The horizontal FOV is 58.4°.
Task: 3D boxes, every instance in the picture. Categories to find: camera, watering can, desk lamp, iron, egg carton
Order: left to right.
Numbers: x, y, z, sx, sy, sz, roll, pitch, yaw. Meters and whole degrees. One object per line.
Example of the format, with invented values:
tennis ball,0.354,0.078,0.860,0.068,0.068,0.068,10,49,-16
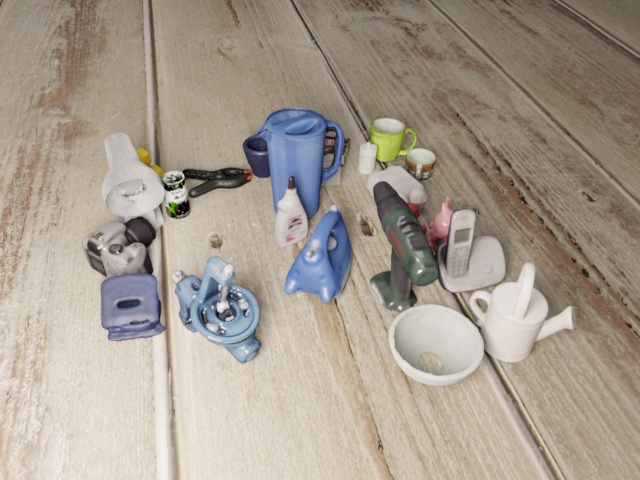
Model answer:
camera,-0.399,0.009,1.189,0.142,0.101,0.137,25,47,23
desk lamp,-0.408,-0.110,1.236,0.118,0.214,0.202,-16,45,-19
iron,0.011,0.004,1.181,0.118,0.141,0.258,12,43,11
egg carton,0.181,-0.118,1.378,0.107,0.069,0.150,-20,47,-23
watering can,0.362,0.122,1.025,0.173,0.194,0.101,2,42,0

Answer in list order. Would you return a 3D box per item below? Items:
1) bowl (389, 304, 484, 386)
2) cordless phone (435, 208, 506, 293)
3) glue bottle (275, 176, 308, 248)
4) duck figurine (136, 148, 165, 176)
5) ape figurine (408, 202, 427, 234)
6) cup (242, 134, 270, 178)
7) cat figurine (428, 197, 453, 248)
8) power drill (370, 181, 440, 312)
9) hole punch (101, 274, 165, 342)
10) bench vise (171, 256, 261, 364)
bowl,0.202,0.200,1.022,0.167,0.075,0.167,1,42,-1
cordless phone,0.310,0.012,1.152,0.148,0.185,0.094,-12,44,-15
glue bottle,-0.062,-0.065,1.231,0.078,0.173,0.037,-28,50,-29
duck figurine,-0.431,-0.183,1.412,0.104,0.086,0.078,20,45,19
ape figurine,0.200,-0.043,1.279,0.076,0.092,0.077,-13,44,-16
cup,-0.148,-0.214,1.452,0.091,0.095,0.117,-3,42,-5
cat figurine,0.276,-0.041,1.261,0.067,0.118,0.128,10,43,9
power drill,0.151,0.027,1.112,0.076,0.208,0.229,-13,44,-16
hole punch,-0.350,0.125,1.069,0.109,0.091,0.101,-7,43,-10
bench vise,-0.198,0.103,1.004,0.207,0.220,0.122,17,44,17
